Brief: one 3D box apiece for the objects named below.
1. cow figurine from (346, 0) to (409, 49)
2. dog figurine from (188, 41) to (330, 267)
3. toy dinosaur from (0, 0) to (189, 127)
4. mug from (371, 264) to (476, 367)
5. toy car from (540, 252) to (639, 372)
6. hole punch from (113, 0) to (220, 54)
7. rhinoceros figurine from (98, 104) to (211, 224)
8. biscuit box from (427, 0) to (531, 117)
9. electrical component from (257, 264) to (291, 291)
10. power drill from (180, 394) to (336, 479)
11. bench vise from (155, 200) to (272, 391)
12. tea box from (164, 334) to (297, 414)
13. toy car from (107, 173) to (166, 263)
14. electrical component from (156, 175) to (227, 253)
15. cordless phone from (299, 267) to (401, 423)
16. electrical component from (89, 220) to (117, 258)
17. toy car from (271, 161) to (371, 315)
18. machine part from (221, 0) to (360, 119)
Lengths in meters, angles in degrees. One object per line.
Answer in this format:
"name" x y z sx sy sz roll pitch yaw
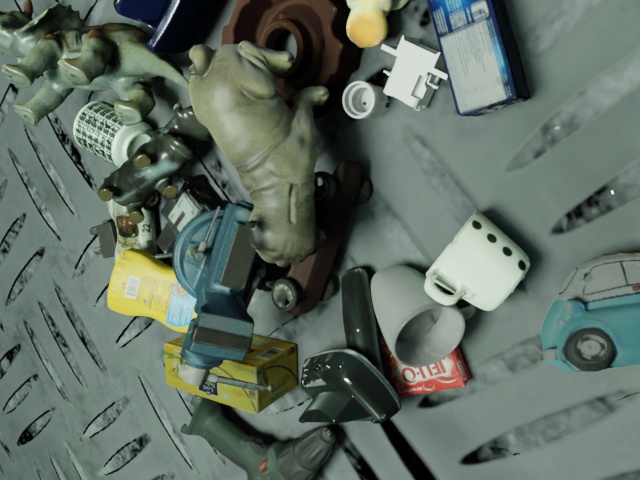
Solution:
"cow figurine" 0.056 -0.292 0.556 0.068 0.098 0.167 14 127 25
"dog figurine" -0.066 -0.080 0.534 0.121 0.172 0.190 -25 58 45
"toy dinosaur" -0.317 -0.260 0.769 0.405 0.192 0.131 9 147 13
"mug" 0.108 0.069 0.593 0.107 0.110 0.080 -124 13 -54
"toy car" 0.274 0.062 0.481 0.162 0.109 0.103 -16 74 25
"hole punch" -0.175 -0.295 0.675 0.092 0.116 0.142 48 119 21
"rhinoceros figurine" -0.225 -0.108 0.750 0.190 0.112 0.073 -38 119 18
"biscuit box" 0.144 -0.224 0.522 0.059 0.063 0.202 -14 92 34
"electrical component" -0.061 0.022 0.716 0.102 0.045 0.078 -31 85 33
"power drill" -0.096 0.291 0.785 0.207 0.086 0.231 34 119 14
"bench vise" -0.131 0.056 0.673 0.241 0.129 0.223 -158 74 -66
"tea box" -0.127 0.177 0.761 0.170 0.098 0.068 5 102 33
"toy car" -0.292 -0.010 0.849 0.074 0.056 0.201 3 102 32
"electrical component" -0.191 -0.029 0.786 0.075 0.048 0.119 46 121 17
"cordless phone" 0.027 0.134 0.672 0.146 0.089 0.184 145 125 -60
"electrical component" -0.355 -0.003 0.912 0.094 0.021 0.063 -8 95 34
"toy car" -0.001 -0.002 0.643 0.053 0.089 0.202 31 113 34
"machine part" -0.037 -0.225 0.638 0.180 0.056 0.179 10 109 32
